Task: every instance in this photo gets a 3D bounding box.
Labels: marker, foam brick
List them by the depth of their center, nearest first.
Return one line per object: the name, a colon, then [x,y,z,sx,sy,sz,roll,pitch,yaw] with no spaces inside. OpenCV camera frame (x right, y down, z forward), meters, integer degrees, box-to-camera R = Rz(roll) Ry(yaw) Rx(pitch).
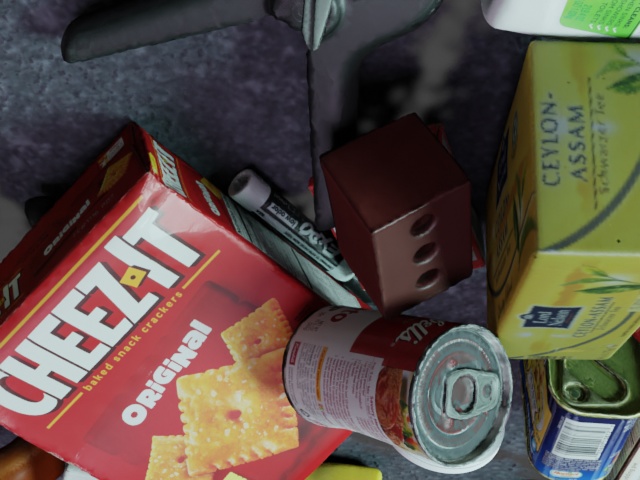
foam brick: [0.038,-0.011,0.507,0.053,0.051,0.078,-27,145,-9]
marker: [-0.004,0.001,0.613,0.020,0.020,0.121,-29,127,31]

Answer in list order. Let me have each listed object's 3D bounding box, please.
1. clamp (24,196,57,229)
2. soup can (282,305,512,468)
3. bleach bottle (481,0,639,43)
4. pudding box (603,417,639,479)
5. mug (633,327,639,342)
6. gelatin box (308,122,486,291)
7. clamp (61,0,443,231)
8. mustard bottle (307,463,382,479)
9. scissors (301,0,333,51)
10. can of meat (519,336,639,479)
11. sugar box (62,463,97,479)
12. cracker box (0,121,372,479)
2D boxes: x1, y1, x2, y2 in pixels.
clamp: [-0.117,0.034,0.645,0.171,0.039,0.120,11,136,-18]
soup can: [0.037,0.071,0.540,0.068,0.068,0.102,41,158,-33]
bleach bottle: [0.199,-0.115,0.438,0.250,0.068,0.103,8,140,-7]
pudding box: [0.199,0.099,0.648,0.039,0.090,0.113,6,137,-1]
mug: [0.206,0.024,0.551,0.093,0.117,0.082,6,144,-19]
gelatin box: [0.043,-0.017,0.581,0.073,0.030,0.089,-13,132,18]
clamp: [0.001,-0.100,0.481,0.164,0.036,0.210,39,125,-18]
mustard bottle: [-0.053,0.201,0.805,0.191,0.058,0.096,7,136,-1]
scissors: [-0.005,-0.174,0.399,0.096,0.016,0.202,23,122,-8]
can of meat: [0.151,0.080,0.625,0.057,0.102,0.084,4,140,0]
sugar box: [-0.092,0.190,0.732,0.176,0.048,0.093,17,127,-7]
cracker box: [-0.076,0.064,0.605,0.164,0.072,0.213,-45,122,9]
